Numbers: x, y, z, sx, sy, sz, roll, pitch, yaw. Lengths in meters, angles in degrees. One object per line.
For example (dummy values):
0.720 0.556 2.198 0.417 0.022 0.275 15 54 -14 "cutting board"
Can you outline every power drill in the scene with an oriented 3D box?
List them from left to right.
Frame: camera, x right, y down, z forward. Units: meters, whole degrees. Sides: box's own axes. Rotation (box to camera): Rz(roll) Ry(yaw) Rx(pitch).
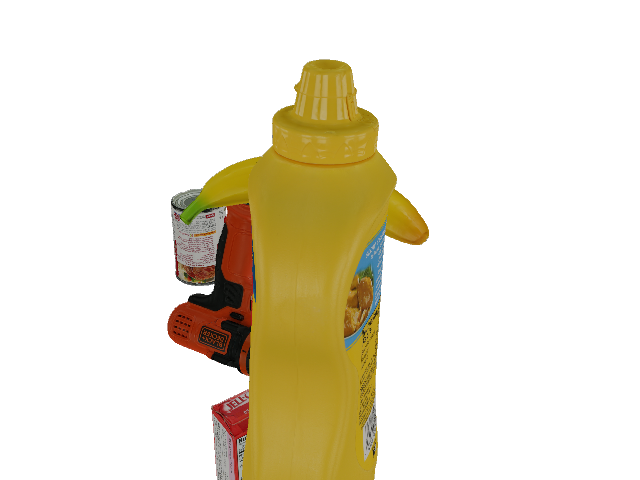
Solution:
-0.057 0.042 1.069 0.185 0.187 0.057 17 1 27 "power drill"

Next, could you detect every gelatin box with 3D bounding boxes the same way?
-0.028 0.122 0.653 0.073 0.089 0.030 -24 46 -25 "gelatin box"

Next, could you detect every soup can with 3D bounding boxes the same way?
-0.148 -0.005 1.312 0.068 0.102 0.068 -1 26 0 "soup can"

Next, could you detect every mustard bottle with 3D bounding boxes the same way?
-0.001 0.021 0.439 0.058 0.192 0.096 8 25 11 "mustard bottle"

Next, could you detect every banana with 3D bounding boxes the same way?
-0.009 -0.034 0.840 0.198 0.069 0.037 4 -18 14 "banana"
